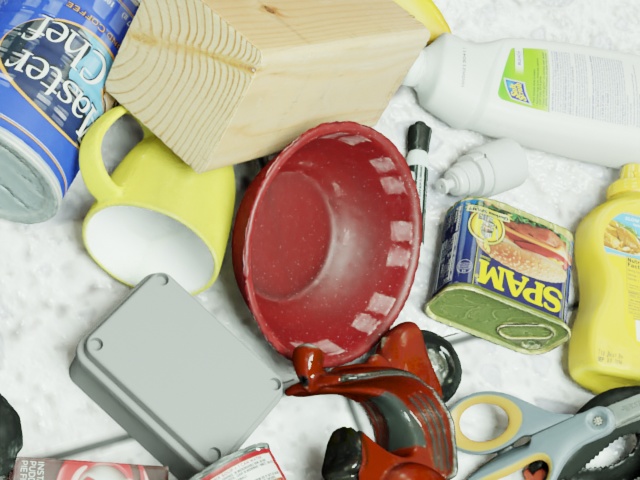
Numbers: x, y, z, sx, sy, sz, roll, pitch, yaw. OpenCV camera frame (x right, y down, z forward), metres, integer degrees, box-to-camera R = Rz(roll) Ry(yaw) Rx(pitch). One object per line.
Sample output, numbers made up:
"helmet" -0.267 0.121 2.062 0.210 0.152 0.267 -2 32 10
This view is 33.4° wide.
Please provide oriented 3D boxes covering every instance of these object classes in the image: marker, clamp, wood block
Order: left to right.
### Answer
"wood block" -0.026 -0.120 0.701 0.091 0.090 0.205 42 32 17
"marker" 0.071 -0.037 0.799 0.020 0.020 0.121 15 63 -16
"clamp" 0.241 0.123 0.741 0.209 0.036 0.164 -16 114 -10

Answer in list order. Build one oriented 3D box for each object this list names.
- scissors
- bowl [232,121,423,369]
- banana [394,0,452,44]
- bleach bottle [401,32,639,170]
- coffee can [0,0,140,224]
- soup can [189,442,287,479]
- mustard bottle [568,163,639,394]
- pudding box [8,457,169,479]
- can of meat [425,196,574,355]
"scissors" 0.168 0.110 0.712 0.202 0.016 0.096 -38 64 4
"bowl" -0.005 0.001 0.705 0.161 0.055 0.162 -9 103 -43
"banana" 0.015 -0.203 0.845 0.197 0.037 0.069 10 82 -17
"bleach bottle" 0.177 -0.122 0.858 0.250 0.068 0.102 11 62 -15
"coffee can" -0.180 -0.096 0.673 0.102 0.103 0.140 28 59 -9
"soup can" -0.033 0.175 0.597 0.068 0.069 0.102 -22 69 -29
"mustard bottle" 0.240 0.026 0.817 0.096 0.058 0.191 17 62 -16
"pudding box" -0.134 0.182 0.602 0.090 0.039 0.113 8 65 -20
"can of meat" 0.133 0.025 0.776 0.102 0.058 0.084 21 58 -13
